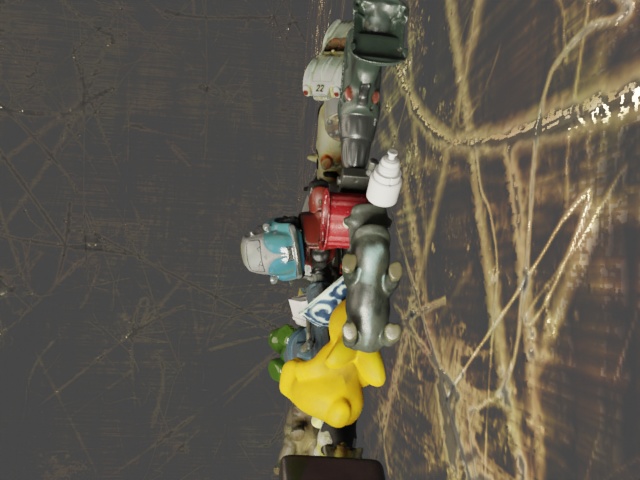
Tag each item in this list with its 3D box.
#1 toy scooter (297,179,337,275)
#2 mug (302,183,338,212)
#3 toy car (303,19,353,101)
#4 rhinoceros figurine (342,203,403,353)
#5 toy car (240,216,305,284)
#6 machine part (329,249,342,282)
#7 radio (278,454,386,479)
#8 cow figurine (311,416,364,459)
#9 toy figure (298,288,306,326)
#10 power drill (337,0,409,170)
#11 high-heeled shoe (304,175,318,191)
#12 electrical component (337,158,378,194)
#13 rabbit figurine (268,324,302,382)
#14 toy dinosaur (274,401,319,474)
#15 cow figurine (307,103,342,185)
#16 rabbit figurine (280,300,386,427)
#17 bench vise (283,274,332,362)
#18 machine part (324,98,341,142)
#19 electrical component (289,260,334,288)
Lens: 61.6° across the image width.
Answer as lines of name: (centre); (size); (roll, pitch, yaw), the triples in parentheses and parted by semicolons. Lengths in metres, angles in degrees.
toy scooter: (-0.002, -0.003, 0.945); (0.135, 0.075, 0.183); (-101, 11, -48)
mug: (-0.006, -0.051, 1.087); (0.110, 0.080, 0.107); (-5, 54, 45)
toy car: (0.031, -0.310, 0.920); (0.056, 0.074, 0.202); (73, -147, -50)
rhinoceros figurine: (0.064, 0.046, 0.677); (0.112, 0.073, 0.190); (62, -152, -80)
toy car: (-0.086, 0.012, 0.928); (0.162, 0.103, 0.109); (-145, 48, -71)
machine part: (0.040, 0.029, 1.042); (0.084, 0.039, 0.138); (-92, 5, -83)
radio: (0.007, 0.369, 0.691); (0.073, 0.131, 0.229); (-94, 9, -51)
cow figurine: (0.032, 0.302, 0.835); (0.167, 0.068, 0.098); (-99, 20, -61)
toy figure: (-0.017, 0.125, 1.275); (0.089, 0.082, 0.180); (-60, -13, -62)
power drill: (0.070, -0.227, 0.769); (0.207, 0.086, 0.232); (87, -172, -75)
high-heeled shoe: (0.021, -0.034, 1.251); (0.145, 0.086, 0.248); (3, 109, 54)
electrical component: (0.057, -0.087, 0.811); (0.094, 0.063, 0.021); (103, 169, -51)
rabbit figurine: (-0.050, 0.234, 1.214); (0.170, 0.159, 0.121); (-160, 74, -64)
toy dinosaur: (-0.039, 0.449, 1.259); (0.199, 0.105, 0.470); (-82, 9, -52)
cow figurine: (0.024, -0.194, 1.106); (0.127, 0.085, 0.194); (-105, 16, -54)
rabbit figurine: (0.027, 0.163, 0.758); (0.162, 0.122, 0.173); (150, 142, -79)
bench vise: (-0.018, 0.185, 1.005); (0.240, 0.129, 0.224); (-54, 48, 45)
machine part: (0.045, -0.263, 0.974); (0.079, 0.079, 0.243); (102, 170, -54)
electrical component: (-0.019, 0.042, 1.122); (0.058, 0.134, 0.115); (112, 163, -72)
